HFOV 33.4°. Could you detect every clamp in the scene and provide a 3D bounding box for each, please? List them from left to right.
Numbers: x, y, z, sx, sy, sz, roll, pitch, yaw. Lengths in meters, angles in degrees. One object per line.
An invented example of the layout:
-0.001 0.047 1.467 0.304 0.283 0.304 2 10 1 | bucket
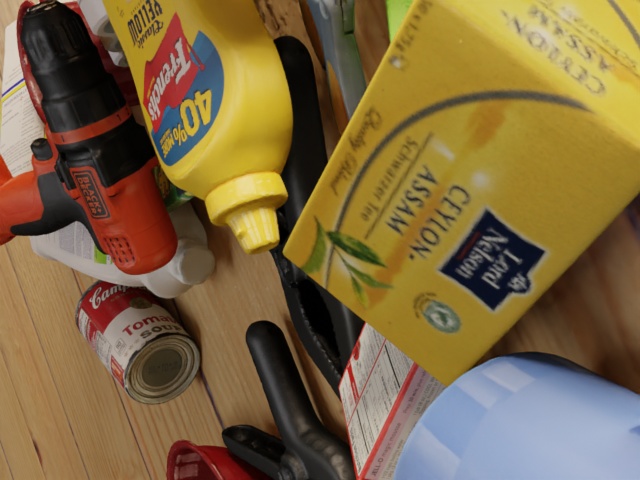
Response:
-0.012 0.148 0.694 0.171 0.039 0.120 57 149 29 | clamp
-0.004 0.001 0.599 0.210 0.036 0.165 65 158 17 | clamp

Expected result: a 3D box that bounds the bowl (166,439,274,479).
-0.057 0.217 0.792 0.162 0.055 0.162 37 135 48 | bowl

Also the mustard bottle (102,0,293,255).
-0.059 -0.084 0.549 0.096 0.058 0.191 -33 73 48 | mustard bottle

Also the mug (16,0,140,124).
-0.168 -0.145 0.774 0.093 0.081 0.117 4 108 61 | mug

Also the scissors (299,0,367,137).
0.002 -0.117 0.483 0.202 0.016 0.096 78 172 -57 | scissors

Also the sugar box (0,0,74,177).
-0.218 -0.101 0.852 0.094 0.048 0.176 -18 65 46 | sugar box

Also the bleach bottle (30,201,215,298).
-0.155 -0.004 0.839 0.251 0.067 0.102 23 111 53 | bleach bottle

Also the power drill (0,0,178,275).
-0.194 -0.060 0.715 0.188 0.057 0.184 -1 117 38 | power drill

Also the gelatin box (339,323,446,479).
0.040 0.065 0.518 0.073 0.030 0.089 -104 31 -59 | gelatin box

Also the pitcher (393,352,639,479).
0.131 0.119 0.343 0.243 0.149 0.145 33 161 55 | pitcher

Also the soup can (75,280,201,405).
-0.150 0.081 0.876 0.102 0.068 0.068 39 137 46 | soup can
